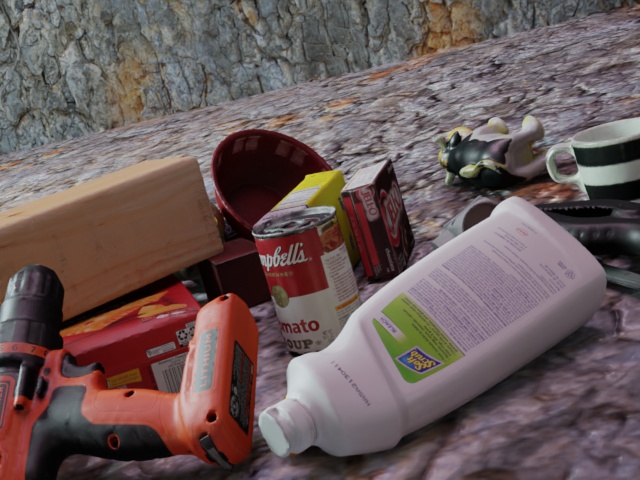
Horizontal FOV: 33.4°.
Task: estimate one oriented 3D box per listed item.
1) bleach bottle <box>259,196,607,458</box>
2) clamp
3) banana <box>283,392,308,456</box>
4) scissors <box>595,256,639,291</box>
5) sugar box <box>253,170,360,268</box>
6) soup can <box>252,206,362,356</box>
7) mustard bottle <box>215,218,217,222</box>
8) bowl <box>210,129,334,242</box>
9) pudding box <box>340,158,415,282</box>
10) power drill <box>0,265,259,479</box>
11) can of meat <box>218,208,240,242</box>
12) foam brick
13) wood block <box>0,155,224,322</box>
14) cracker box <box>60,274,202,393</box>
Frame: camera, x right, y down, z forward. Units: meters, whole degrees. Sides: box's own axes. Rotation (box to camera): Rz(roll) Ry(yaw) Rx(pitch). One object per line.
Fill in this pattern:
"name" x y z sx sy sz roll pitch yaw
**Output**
"bleach bottle" 0.064 0.060 0.672 0.250 0.068 0.103 -25 54 -32
"clamp" 0.248 -0.011 0.814 0.210 0.036 0.164 7 18 42
"banana" 0.032 0.085 0.715 0.197 0.037 0.070 -26 16 -36
"scissors" 0.189 0.025 0.828 0.096 0.016 0.202 -17 13 2
"sugar box" -0.006 0.001 0.980 0.048 0.093 0.176 -12 14 15
"soup can" -0.007 0.032 0.835 0.068 0.102 0.068 -15 13 3
"mustard bottle" -0.188 0.032 1.016 0.096 0.058 0.191 27 73 36
"bowl" -0.053 -0.043 1.161 0.161 0.162 0.055 -29 -18 -44
"pudding box" 0.056 -0.020 1.003 0.039 0.090 0.113 -13 13 13
"power drill" -0.135 0.086 0.692 0.188 0.057 0.184 -10 56 15
"can of meat" -0.120 -0.002 1.202 0.102 0.057 0.083 -5 15 35
"foam brick" -0.080 0.033 1.025 0.053 0.051 0.078 -18 14 -18
"wood block" -0.196 0.004 0.884 0.205 0.090 0.091 -24 15 -35
"cracker box" -0.176 0.089 0.861 0.164 0.072 0.214 -18 13 -13
